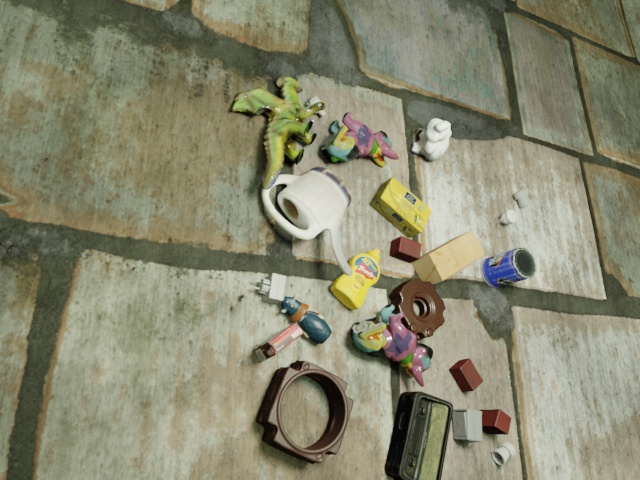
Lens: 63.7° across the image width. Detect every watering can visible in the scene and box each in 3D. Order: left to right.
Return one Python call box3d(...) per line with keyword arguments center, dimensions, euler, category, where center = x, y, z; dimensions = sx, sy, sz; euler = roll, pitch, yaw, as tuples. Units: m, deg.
box3d(center=(0.004, -0.070, 1.395), dimensions=(0.350, 0.102, 0.228), euler=(41, 58, 12), category="watering can")

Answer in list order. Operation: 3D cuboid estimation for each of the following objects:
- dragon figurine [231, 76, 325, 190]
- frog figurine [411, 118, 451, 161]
box3d(center=(-0.138, -0.332, 1.450), dimensions=(0.243, 0.119, 0.419), euler=(28, 55, 7), category="dragon figurine")
box3d(center=(0.387, -0.336, 1.690), dimensions=(0.139, 0.157, 0.122), euler=(-37, 94, -33), category="frog figurine")
